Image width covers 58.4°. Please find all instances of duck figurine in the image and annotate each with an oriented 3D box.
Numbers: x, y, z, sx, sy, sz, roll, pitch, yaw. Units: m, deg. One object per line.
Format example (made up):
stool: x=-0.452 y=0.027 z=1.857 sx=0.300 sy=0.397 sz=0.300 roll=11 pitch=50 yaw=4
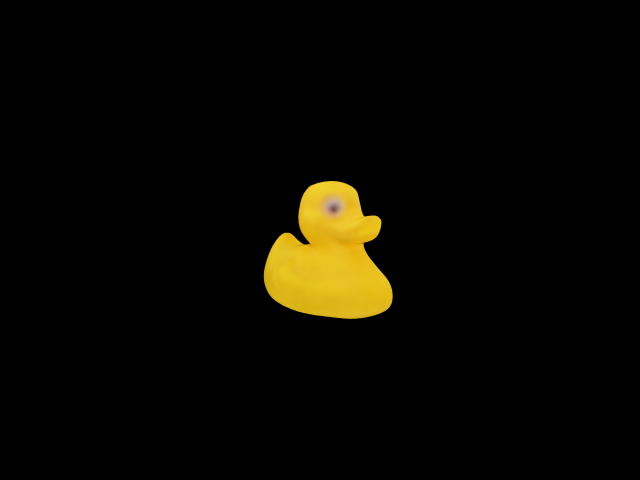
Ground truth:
duck figurine: x=0.004 y=0.001 z=0.400 sx=0.078 sy=0.086 sz=0.104 roll=-10 pitch=14 yaw=-42
